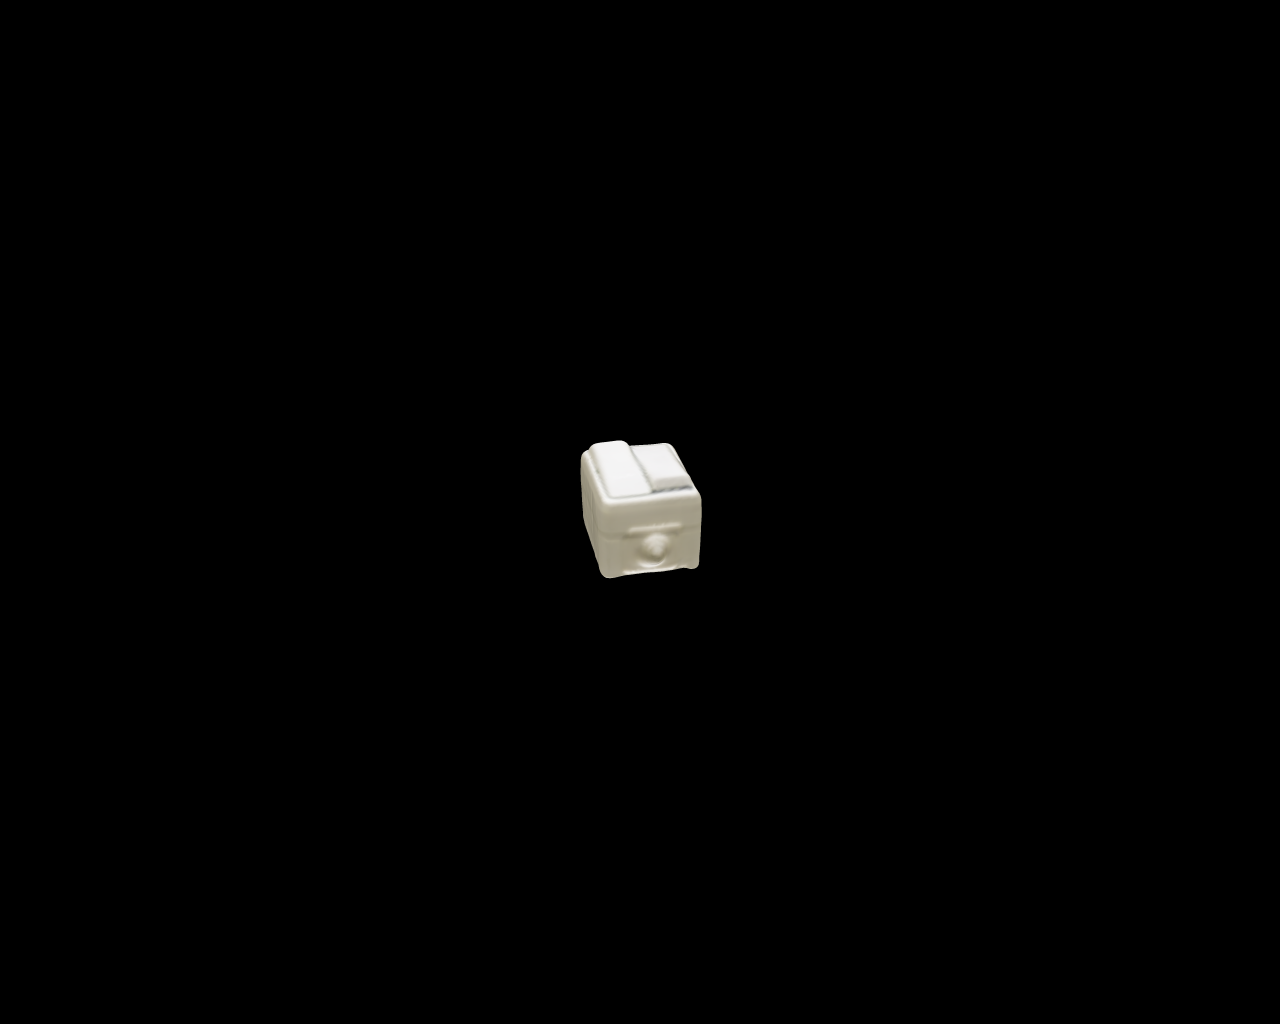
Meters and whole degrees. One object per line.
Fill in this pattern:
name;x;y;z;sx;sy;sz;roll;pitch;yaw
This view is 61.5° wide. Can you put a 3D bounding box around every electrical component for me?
electrical component;0.001;-0.003;0.650;0.062;0.061;0.096;-5;29;-10
